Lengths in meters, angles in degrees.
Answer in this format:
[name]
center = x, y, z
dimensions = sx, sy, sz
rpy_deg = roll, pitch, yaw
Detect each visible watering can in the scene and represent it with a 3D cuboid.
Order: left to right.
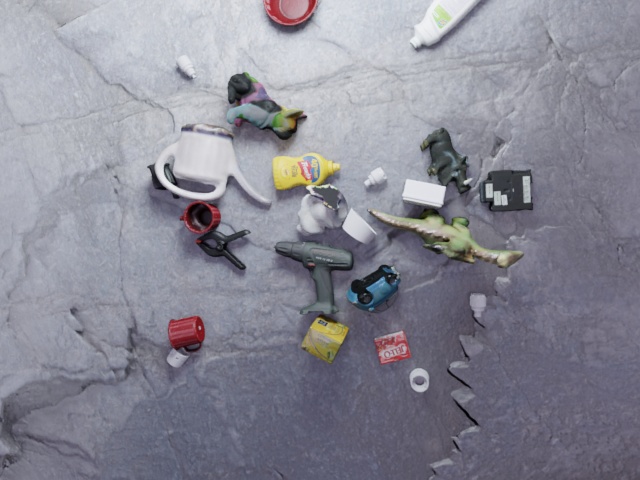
[watering can]
center = -0.299, -0.220, 1.503
dimensions = 0.347, 0.104, 0.225
rpy_deg = 9, 89, -7

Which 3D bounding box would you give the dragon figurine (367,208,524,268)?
[dragon figurine]
center = 0.311, -0.006, 1.335
dimensions = 0.411, 0.244, 0.121
rpy_deg = 14, 100, 7

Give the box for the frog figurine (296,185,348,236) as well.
[frog figurine]
center = 0.004, -0.074, 1.464
dimensions = 0.138, 0.125, 0.156
rpy_deg = 29, 132, 10
